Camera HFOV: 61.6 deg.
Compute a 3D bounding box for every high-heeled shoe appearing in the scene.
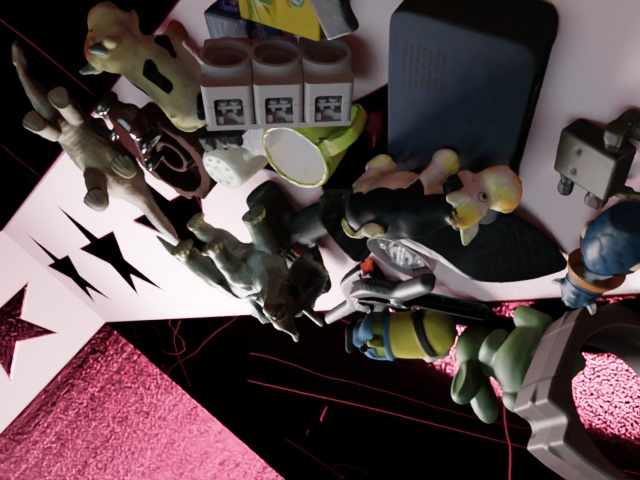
[{"bbox_3d":[0.167,-0.013,0.671,0.249,0.086,0.145,19,-171,-7],"label":"high-heeled shoe"}]

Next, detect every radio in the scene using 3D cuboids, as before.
[{"bbox_3d":[0.138,-0.124,0.527,0.131,0.073,0.229,22,148,23],"label":"radio"}]

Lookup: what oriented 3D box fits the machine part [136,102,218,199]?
[{"bbox_3d":[-0.237,-0.149,0.897,0.180,0.056,0.179,25,147,18],"label":"machine part"}]

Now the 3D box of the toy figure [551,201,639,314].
[{"bbox_3d":[0.300,0.023,0.570,0.058,0.064,0.154,-10,145,-6],"label":"toy figure"}]

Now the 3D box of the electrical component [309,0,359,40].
[{"bbox_3d":[0.002,-0.226,0.425,0.075,0.048,0.119,-5,136,37],"label":"electrical component"}]

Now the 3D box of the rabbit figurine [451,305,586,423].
[{"bbox_3d":[0.258,0.179,0.765,0.121,0.159,0.170,37,166,-20],"label":"rabbit figurine"}]

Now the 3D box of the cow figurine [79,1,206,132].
[{"bbox_3d":[-0.221,-0.225,0.705,0.194,0.127,0.085,45,146,-18],"label":"cow figurine"}]

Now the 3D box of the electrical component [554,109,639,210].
[{"bbox_3d":[0.264,-0.073,0.497,0.078,0.045,0.102,48,161,46],"label":"electrical component"}]

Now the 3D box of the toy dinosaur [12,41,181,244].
[{"bbox_3d":[-0.376,-0.135,0.958,0.470,0.105,0.199,59,178,-25],"label":"toy dinosaur"}]

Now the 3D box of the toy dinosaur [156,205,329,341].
[{"bbox_3d":[-0.130,0.049,0.881,0.405,0.131,0.192,7,136,56],"label":"toy dinosaur"}]

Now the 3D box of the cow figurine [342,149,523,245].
[{"bbox_3d":[0.101,-0.035,0.518,0.168,0.098,0.068,4,132,44],"label":"cow figurine"}]

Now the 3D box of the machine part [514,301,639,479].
[{"bbox_3d":[0.343,0.190,0.614,0.201,0.201,0.087,34,152,4],"label":"machine part"}]

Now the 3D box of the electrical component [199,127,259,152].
[{"bbox_3d":[-0.118,-0.133,0.666,0.094,0.063,0.021,10,139,40],"label":"electrical component"}]

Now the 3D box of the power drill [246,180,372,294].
[{"bbox_3d":[-0.002,-0.003,0.842,0.231,0.086,0.207,52,154,-19],"label":"power drill"}]

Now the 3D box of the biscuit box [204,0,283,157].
[{"bbox_3d":[-0.078,-0.198,0.660,0.063,0.059,0.202,24,148,23],"label":"biscuit box"}]

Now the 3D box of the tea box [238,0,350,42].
[{"bbox_3d":[-0.027,-0.280,0.485,0.098,0.068,0.169,24,146,20],"label":"tea box"}]

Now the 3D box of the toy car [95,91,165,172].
[{"bbox_3d":[-0.272,-0.157,0.793,0.089,0.053,0.202,38,169,-8],"label":"toy car"}]

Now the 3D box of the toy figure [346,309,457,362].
[{"bbox_3d":[0.129,0.152,0.868,0.180,0.082,0.089,-1,142,23],"label":"toy figure"}]
